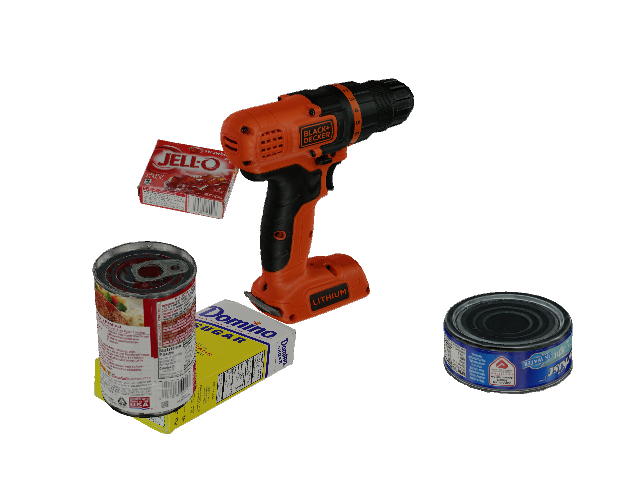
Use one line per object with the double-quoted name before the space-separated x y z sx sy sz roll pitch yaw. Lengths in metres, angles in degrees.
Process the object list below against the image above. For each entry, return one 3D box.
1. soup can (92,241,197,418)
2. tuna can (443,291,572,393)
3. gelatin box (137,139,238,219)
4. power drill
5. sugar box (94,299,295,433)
"soup can" -0.118 0.061 0.727 0.068 0.102 0.068 3 30 -2
"tuna can" 0.125 0.066 0.711 0.086 0.034 0.086 -3 23 1
"gelatin box" -0.134 -0.064 1.088 0.089 0.073 0.030 11 -44 3
"power drill" 0.003 -0.036 0.886 0.184 0.188 0.057 -17 28 -33
"sugar box" -0.112 0.111 0.987 0.093 0.048 0.175 22 31 31
